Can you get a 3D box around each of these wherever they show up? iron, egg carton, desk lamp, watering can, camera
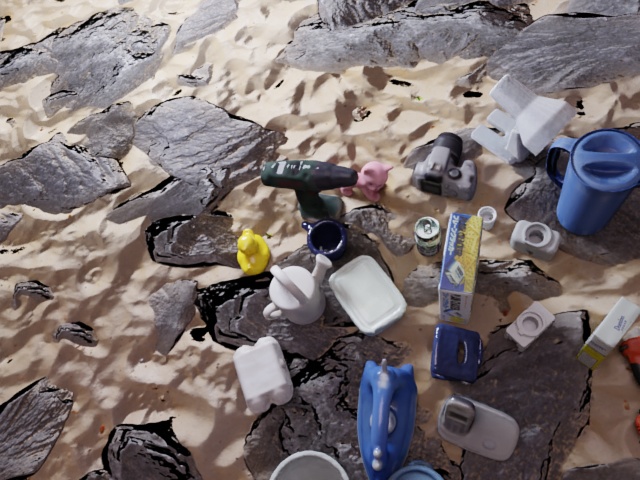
[{"bbox_3d":[0.121,0.355,1.094,0.118,0.142,0.258,2,68,13],"label":"iron"},{"bbox_3d":[-0.119,0.285,1.215,0.107,0.069,0.150,-24,64,1],"label":"egg carton"},{"bbox_3d":[0.438,-0.255,1.249,0.118,0.214,0.202,-45,66,-9],"label":"desk lamp"},{"bbox_3d":[-0.050,0.100,1.211,0.100,0.194,0.173,23,74,20],"label":"watering can"},{"bbox_3d":[0.295,-0.178,1.309,0.143,0.101,0.137,16,71,18],"label":"camera"}]

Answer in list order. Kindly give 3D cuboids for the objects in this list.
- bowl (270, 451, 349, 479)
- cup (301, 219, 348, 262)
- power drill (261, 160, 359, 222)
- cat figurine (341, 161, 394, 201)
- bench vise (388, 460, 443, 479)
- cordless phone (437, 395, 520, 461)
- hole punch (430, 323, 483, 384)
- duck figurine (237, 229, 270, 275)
[{"bbox_3d":[-0.014,0.495,1.100,0.167,0.075,0.167,-4,66,10],"label":"bowl"},{"bbox_3d":[0.012,0.005,1.294,0.117,0.095,0.092,31,76,22],"label":"cup"},{"bbox_3d":[-0.010,-0.114,1.286,0.229,0.209,0.076,10,69,16],"label":"power drill"},{"bbox_3d":[0.105,-0.147,1.326,0.127,0.118,0.067,10,70,16],"label":"cat figurine"},{"bbox_3d":[0.174,0.487,0.983,0.121,0.220,0.207,-14,65,6],"label":"bench vise"},{"bbox_3d":[0.289,0.335,1.043,0.147,0.185,0.094,15,71,18],"label":"cordless phone"},{"bbox_3d":[0.273,0.226,1.145,0.101,0.091,0.109,5,68,14],"label":"hole punch"},{"bbox_3d":[-0.163,0.024,1.327,0.077,0.086,0.104,-6,66,9],"label":"duck figurine"}]
